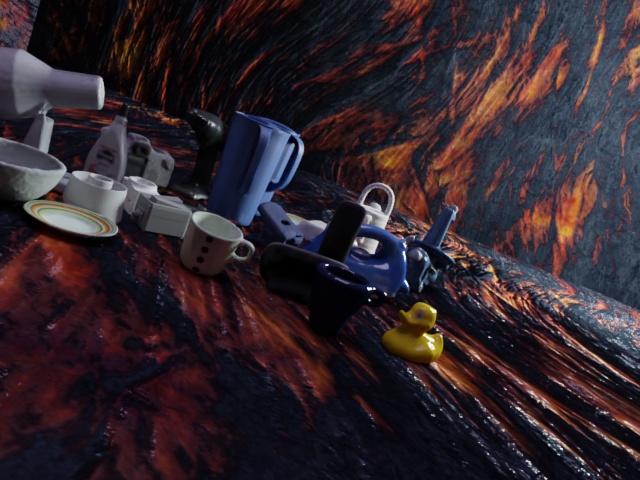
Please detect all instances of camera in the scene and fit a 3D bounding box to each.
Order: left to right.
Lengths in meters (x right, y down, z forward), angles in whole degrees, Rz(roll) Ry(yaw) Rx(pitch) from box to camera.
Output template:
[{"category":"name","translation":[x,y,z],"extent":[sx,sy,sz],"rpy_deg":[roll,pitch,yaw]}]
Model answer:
[{"category":"camera","translation":[-0.433,-0.202,1.361],"extent":[0.144,0.101,0.136],"rpy_deg":[13,14,-39]}]

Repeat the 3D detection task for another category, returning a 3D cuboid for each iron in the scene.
[{"category":"iron","translation":[0.072,0.025,1.161],"extent":[0.259,0.141,0.118],"rpy_deg":[17,12,-25]}]

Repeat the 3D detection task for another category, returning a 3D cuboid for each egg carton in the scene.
[{"category":"egg carton","translation":[0.012,0.005,1.328],"extent":[0.150,0.069,0.107],"rpy_deg":[26,11,17]}]

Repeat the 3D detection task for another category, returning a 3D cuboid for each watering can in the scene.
[{"category":"watering can","translation":[0.136,-0.067,1.584],"extent":[0.101,0.194,0.172],"rpy_deg":[19,11,-15]}]

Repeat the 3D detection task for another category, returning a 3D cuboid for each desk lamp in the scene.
[{"category":"desk lamp","translation":[-0.478,-0.208,1.007],"extent":[0.204,0.213,0.117],"rpy_deg":[19,11,-16]}]

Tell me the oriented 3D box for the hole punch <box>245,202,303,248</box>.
[{"category":"hole punch","translation":[-0.086,-0.023,1.213],"extent":[0.101,0.091,0.109],"rpy_deg":[25,11,16]}]

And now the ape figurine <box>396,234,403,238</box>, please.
[{"category":"ape figurine","translation":[0.197,0.029,1.514],"extent":[0.076,0.092,0.077],"rpy_deg":[16,13,-30]}]

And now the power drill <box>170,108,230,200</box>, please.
[{"category":"power drill","translation":[-0.284,-0.207,1.392],"extent":[0.075,0.208,0.230],"rpy_deg":[25,11,14]}]

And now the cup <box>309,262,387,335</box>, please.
[{"category":"cup","translation":[0.034,0.097,0.862],"extent":[0.118,0.095,0.091],"rpy_deg":[20,11,-11]}]

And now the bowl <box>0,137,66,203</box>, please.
[{"category":"bowl","translation":[-0.477,-0.101,0.861],"extent":[0.167,0.075,0.167],"rpy_deg":[21,11,-4]}]

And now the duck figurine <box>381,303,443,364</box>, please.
[{"category":"duck figurine","translation":[0.157,0.143,0.910],"extent":[0.105,0.086,0.077],"rpy_deg":[17,12,-25]}]

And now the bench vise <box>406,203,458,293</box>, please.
[{"category":"bench vise","translation":[0.279,0.019,1.390],"extent":[0.121,0.220,0.208],"rpy_deg":[23,11,7]}]

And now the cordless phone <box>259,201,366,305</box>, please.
[{"category":"cordless phone","translation":[-0.010,0.008,0.966],"extent":[0.148,0.185,0.094],"rpy_deg":[19,11,-17]}]

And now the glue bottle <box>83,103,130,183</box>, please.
[{"category":"glue bottle","translation":[-0.422,-0.197,1.168],"extent":[0.078,0.173,0.037],"rpy_deg":[21,11,-8]}]
